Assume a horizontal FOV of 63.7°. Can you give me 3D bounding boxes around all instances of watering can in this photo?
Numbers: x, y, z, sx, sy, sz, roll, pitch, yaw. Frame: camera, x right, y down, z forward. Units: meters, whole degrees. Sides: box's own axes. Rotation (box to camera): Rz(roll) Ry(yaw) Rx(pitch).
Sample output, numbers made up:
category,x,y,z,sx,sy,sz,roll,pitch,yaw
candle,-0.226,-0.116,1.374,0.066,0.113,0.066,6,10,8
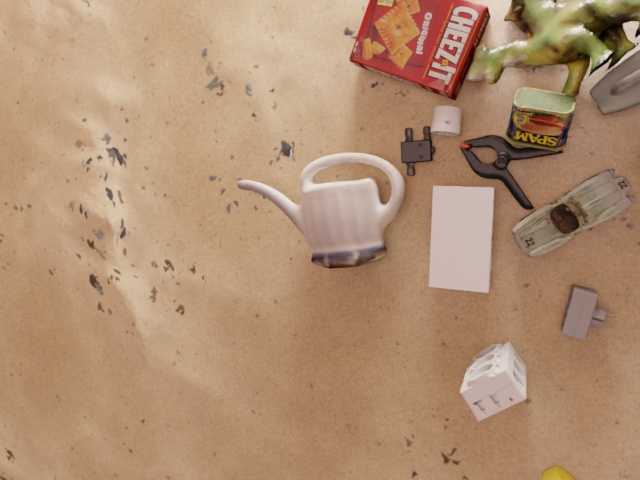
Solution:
category,x,y,z,sx,sy,sz,roll,pitch,yaw
watering can,0.003,-0.052,1.030,0.346,0.224,0.104,-7,2,21

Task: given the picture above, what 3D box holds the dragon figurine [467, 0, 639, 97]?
category,x,y,z,sx,sy,sz,roll,pitch,yaw
dragon figurine,0.422,-0.391,0.846,0.406,0.246,0.122,-43,-20,18
